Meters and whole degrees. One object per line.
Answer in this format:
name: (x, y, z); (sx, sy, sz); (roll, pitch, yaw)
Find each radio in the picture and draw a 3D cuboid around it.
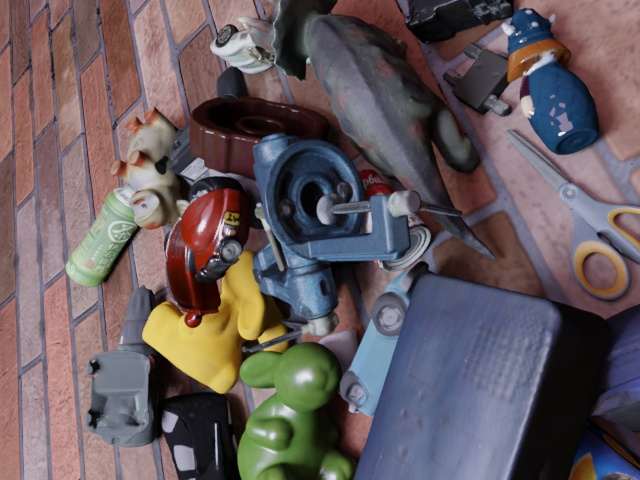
radio: (0.107, 0.144, 0.399); (0.131, 0.073, 0.229); (18, 89, 55)

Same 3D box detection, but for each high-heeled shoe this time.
high-heeled shoe: (-0.148, 0.275, 0.668); (0.249, 0.086, 0.145); (168, 98, -65)

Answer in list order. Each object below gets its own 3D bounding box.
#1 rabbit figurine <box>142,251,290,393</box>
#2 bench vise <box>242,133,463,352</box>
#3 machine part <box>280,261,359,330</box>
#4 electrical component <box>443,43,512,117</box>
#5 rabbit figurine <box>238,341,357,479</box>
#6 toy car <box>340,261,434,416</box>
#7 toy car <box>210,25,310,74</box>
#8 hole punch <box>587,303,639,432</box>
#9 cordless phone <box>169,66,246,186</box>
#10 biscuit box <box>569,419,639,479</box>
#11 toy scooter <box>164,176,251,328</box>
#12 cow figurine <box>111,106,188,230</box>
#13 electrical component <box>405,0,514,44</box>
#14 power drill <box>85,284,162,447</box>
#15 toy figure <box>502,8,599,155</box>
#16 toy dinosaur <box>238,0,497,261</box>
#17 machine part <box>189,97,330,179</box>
rabbit figurine: (-0.116, 0.094, 0.684); (0.163, 0.121, 0.173); (21, 72, 42)
bench vise: (0.007, -0.003, 0.525); (0.241, 0.129, 0.223); (-4, 91, 53)
machine part: (-0.001, 0.046, 0.652); (0.084, 0.039, 0.138); (16, 86, 34)
electrical component: (0.179, -0.172, 0.579); (0.063, 0.021, 0.094); (-51, 52, 15)
rabbit figurine: (-0.020, 0.180, 0.582); (0.159, 0.121, 0.170); (47, 126, 58)
toy car: (0.093, 0.108, 0.522); (0.103, 0.109, 0.161); (26, 104, 20)
toy car: (-0.075, -0.279, 0.773); (0.202, 0.073, 0.056); (4, 80, 39)
hole punch: (0.254, 0.079, 0.398); (0.142, 0.115, 0.092); (-31, 53, 28)
cordless phone: (-0.167, -0.181, 0.830); (0.146, 0.088, 0.184); (-34, 48, 27)
biscuit box: (0.211, 0.179, 0.433); (0.203, 0.062, 0.059); (39, 101, 38)
toy scooter: (-0.133, 0.021, 0.617); (0.184, 0.075, 0.135); (-41, 49, 44)
cow figurine: (-0.257, -0.101, 0.853); (0.085, 0.127, 0.195); (-23, 51, 31)
electrical component: (0.157, -0.305, 0.610); (0.115, 0.058, 0.134); (-7, 74, 35)
power drill: (-0.262, 0.176, 0.738); (0.207, 0.086, 0.232); (163, 109, -73)
toy figure: (0.216, -0.156, 0.520); (0.058, 0.064, 0.154); (-45, 50, 50)
toy dinosaur: (0.050, -0.158, 0.568); (0.131, 0.192, 0.405); (-47, 53, 21)
machine part: (-0.075, -0.127, 0.669); (0.180, 0.179, 0.056); (36, 128, 38)
